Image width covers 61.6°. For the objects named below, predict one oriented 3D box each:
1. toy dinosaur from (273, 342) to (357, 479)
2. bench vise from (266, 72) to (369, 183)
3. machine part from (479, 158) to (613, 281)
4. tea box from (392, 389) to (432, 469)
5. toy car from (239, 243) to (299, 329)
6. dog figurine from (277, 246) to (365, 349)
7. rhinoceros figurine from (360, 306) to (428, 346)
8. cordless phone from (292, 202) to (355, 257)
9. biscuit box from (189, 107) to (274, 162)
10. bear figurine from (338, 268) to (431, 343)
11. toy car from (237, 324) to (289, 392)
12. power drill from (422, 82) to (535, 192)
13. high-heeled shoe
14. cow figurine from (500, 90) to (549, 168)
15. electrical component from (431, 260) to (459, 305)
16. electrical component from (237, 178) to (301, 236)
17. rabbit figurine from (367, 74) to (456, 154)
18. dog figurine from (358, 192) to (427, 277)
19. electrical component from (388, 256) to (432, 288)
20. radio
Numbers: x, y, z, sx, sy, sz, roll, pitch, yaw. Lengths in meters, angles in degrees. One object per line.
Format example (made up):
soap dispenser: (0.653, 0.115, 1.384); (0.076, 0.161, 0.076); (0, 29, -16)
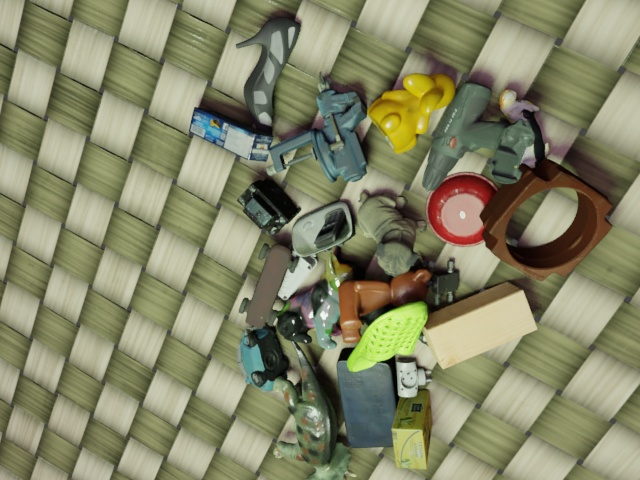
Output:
toy dinosaur: (-0.011, 0.429, 1.253); (0.192, 0.131, 0.404); (13, 118, 37)
bench vise: (-0.010, -0.208, 1.120); (0.241, 0.129, 0.223); (-20, 96, 15)
machine part: (0.428, -0.038, 1.028); (0.201, 0.087, 0.201); (27, 114, -16)
tea box: (0.208, 0.415, 1.195); (0.068, 0.169, 0.098); (-5, 104, 16)
toy car: (-0.115, 0.101, 1.201); (0.089, 0.053, 0.202); (20, 105, -1)
dog figurine: (0.000, 0.120, 1.212); (0.192, 0.108, 0.219); (10, 103, 15)
rhinoceros figurine: (0.165, 0.187, 1.204); (0.190, 0.073, 0.112); (28, 100, 9)
cordless phone: (-0.003, -0.004, 1.135); (0.147, 0.184, 0.088); (-22, 102, 19)
biscuit box: (-0.195, -0.228, 1.156); (0.203, 0.063, 0.059); (29, 110, 32)
bear figurine: (0.136, 0.131, 1.107); (0.196, 0.120, 0.132); (-3, 60, 0)
toy car: (-0.153, 0.286, 1.300); (0.103, 0.109, 0.161); (-20, 90, 37)
power drill: (0.293, -0.171, 1.015); (0.086, 0.207, 0.231); (10, 109, -24)
high-heeled shoe: (-0.091, -0.338, 1.148); (0.145, 0.086, 0.248); (-19, 121, -12)
cow figurine: (0.391, -0.206, 1.033); (0.098, 0.068, 0.167); (-3, 107, 10)
electrical component: (0.267, 0.091, 1.152); (0.063, 0.021, 0.094); (-7, 105, -26)
electrical component: (-0.113, -0.073, 1.174); (0.115, 0.134, 0.058); (43, 112, -1)
rabbit figurine: (0.186, -0.268, 1.044); (0.173, 0.162, 0.122); (-32, 82, 3)
dog figurine: (0.129, -0.020, 1.091); (0.172, 0.190, 0.121); (32, 110, 7)
electrical component: (0.202, 0.079, 1.177); (0.102, 0.045, 0.078); (-24, 125, 23)
radio: (0.119, 0.370, 1.262); (0.131, 0.073, 0.229); (-5, 105, 16)
